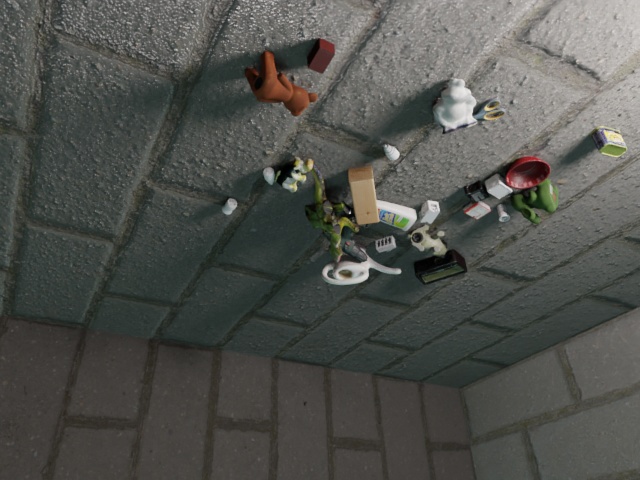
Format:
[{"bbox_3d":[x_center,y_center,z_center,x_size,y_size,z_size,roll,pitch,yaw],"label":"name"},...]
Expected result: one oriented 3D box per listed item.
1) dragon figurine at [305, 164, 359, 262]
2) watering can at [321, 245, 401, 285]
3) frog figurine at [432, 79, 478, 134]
[{"bbox_3d":[0.006,-0.101,2.015,0.241,0.124,0.408,-13,106,57],"label":"dragon figurine"},{"bbox_3d":[0.176,0.109,2.287,0.347,0.230,0.101,-8,128,6],"label":"watering can"},{"bbox_3d":[0.425,-0.434,1.644,0.137,0.125,0.157,-10,109,24],"label":"frog figurine"}]
